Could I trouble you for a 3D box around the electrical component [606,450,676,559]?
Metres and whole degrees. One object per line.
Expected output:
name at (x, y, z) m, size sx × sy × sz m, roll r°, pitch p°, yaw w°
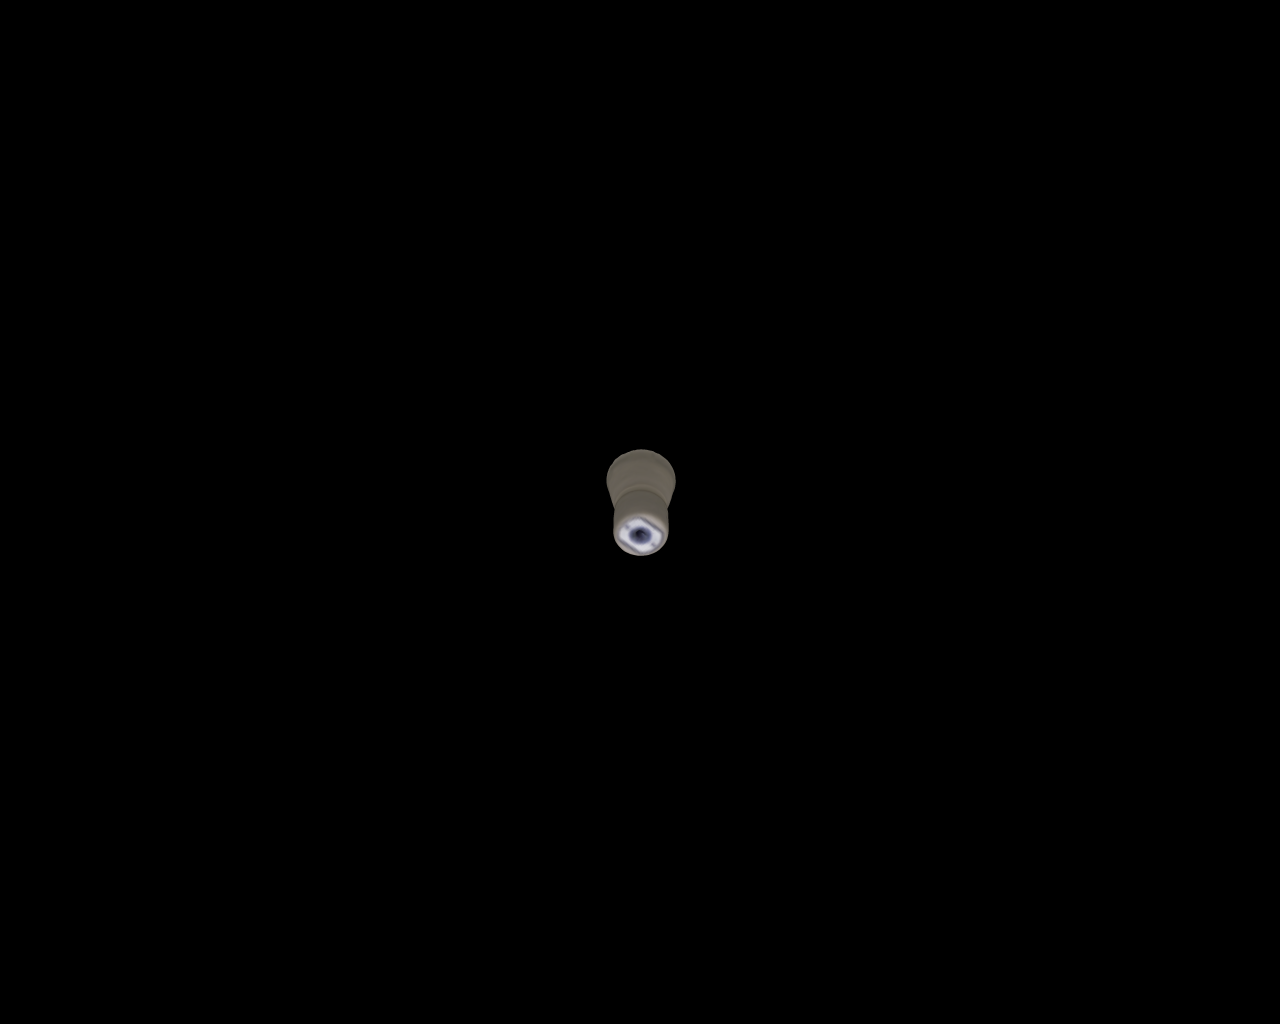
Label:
electrical component at (0.001, -0.003, 0.650) m, size 0.044 × 0.044 × 0.065 m, roll 0°, pitch 35°, yaw 0°
